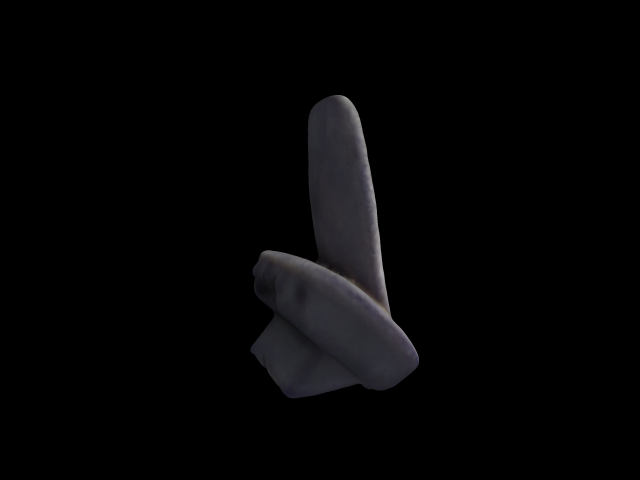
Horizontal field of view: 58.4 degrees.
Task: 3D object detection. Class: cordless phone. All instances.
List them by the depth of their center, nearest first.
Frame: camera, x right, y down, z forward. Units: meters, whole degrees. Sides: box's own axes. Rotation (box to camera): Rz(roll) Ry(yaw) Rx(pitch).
[{"bbox_3d":[0.004,0.001,0.400,0.094,0.185,0.147,-1,4,-23],"label":"cordless phone"}]
